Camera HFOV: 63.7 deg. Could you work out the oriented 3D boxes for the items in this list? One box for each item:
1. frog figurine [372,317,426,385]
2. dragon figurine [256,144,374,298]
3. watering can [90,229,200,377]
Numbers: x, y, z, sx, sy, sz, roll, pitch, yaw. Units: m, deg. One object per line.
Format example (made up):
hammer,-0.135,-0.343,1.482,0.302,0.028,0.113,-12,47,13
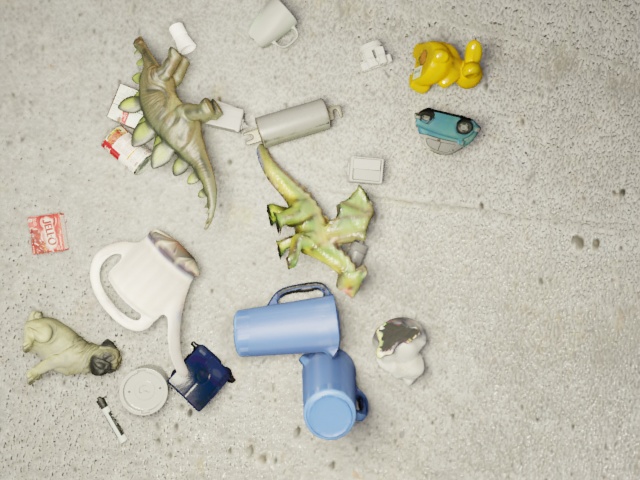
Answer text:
frog figurine,0.202,0.269,1.253,0.138,0.124,0.156,-42,131,-11
dragon figurine,0.004,-0.061,1.210,0.243,0.121,0.414,-12,78,-9
watering can,-0.364,0.123,1.177,0.349,0.103,0.225,44,87,5
